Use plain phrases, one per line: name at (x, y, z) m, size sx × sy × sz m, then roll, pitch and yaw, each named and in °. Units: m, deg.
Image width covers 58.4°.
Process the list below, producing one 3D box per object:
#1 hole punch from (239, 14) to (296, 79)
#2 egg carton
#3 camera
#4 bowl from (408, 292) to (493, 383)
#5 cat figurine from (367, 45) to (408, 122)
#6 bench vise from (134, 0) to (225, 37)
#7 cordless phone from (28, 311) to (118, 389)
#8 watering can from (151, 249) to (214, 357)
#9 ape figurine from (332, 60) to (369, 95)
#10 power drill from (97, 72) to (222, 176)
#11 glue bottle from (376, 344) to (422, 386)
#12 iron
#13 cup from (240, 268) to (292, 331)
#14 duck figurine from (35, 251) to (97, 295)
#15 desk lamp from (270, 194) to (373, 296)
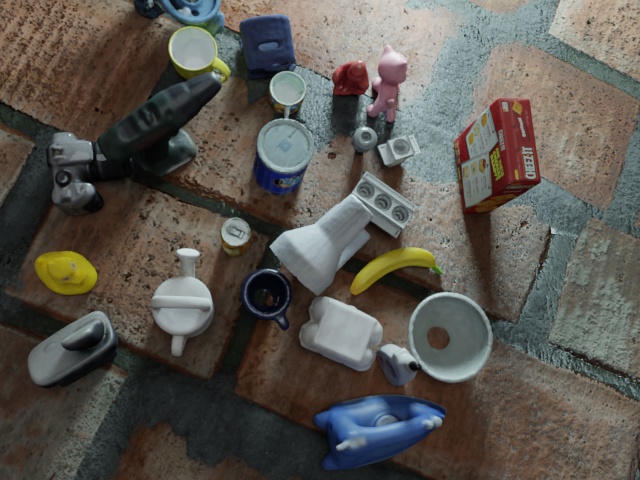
hole punch at (-0.103, -0.387, 1.149) m, size 0.109 × 0.091 × 0.101 m, roll -13°, pitch 81°, yaw -12°
egg carton at (0.040, 0.173, 1.067) m, size 0.150 × 0.069 × 0.107 m, roll 23°, pitch 75°, yaw -4°
camera at (-0.411, -0.129, 1.035) m, size 0.137 × 0.100 × 0.143 m, roll -7°, pitch 79°, yaw -11°
bowl at (0.238, 0.187, 1.096) m, size 0.167 × 0.074 × 0.167 m, roll 2°, pitch 78°, yaw -9°
cat figurine at (0.144, -0.322, 1.165) m, size 0.067 × 0.117 × 0.128 m, roll 9°, pitch 77°, yaw -8°
bench vise at (-0.282, -0.476, 1.069) m, size 0.207 × 0.219 × 0.121 m, roll 5°, pitch 77°, yaw -9°
cordless phone at (-0.410, 0.176, 0.927) m, size 0.148 × 0.185 × 0.094 m, roll -35°, pitch 86°, yaw -15°
watering can at (-0.234, 0.104, 0.968) m, size 0.101 × 0.194 × 0.173 m, roll -16°, pitch 81°, yaw -13°
ape figurine at (0.069, -0.336, 1.167) m, size 0.078 × 0.092 × 0.076 m, roll 37°, pitch 75°, yaw 0°
power drill at (-0.274, -0.196, 1.017) m, size 0.230 × 0.208 × 0.075 m, roll -35°, pitch 85°, yaw -15°
glue bottle at (0.148, 0.223, 1.021) m, size 0.037 × 0.173 × 0.078 m, roll -28°, pitch 84°, yaw -14°
iron at (0.126, 0.333, 1.011) m, size 0.258 × 0.141 × 0.118 m, roll -10°, pitch 80°, yaw -12°
cup at (-0.093, 0.114, 1.043) m, size 0.092 × 0.095 × 0.118 m, roll -31°, pitch 85°, yaw -14°
duck figurine at (-0.449, 0.053, 0.998) m, size 0.104 × 0.086 × 0.077 m, roll 23°, pitch 75°, yaw -4°
desk lamp at (0.009, 0.004, 1.022) m, size 0.118 × 0.213 × 0.203 m, roll 46°, pitch 75°, yaw 2°
